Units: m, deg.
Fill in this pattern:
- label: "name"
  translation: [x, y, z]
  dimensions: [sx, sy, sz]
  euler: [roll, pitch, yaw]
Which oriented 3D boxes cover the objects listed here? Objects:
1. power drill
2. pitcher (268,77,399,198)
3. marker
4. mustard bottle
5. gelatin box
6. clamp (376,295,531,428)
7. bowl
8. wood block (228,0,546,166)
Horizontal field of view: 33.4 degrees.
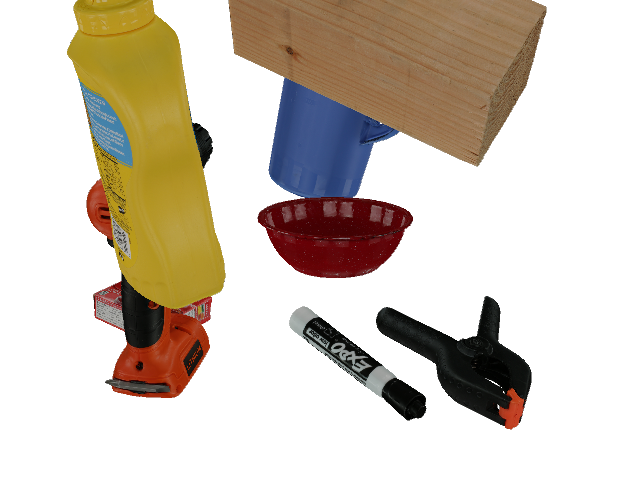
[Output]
- label: "power drill"
  translation: [-0.122, 0.012, 0.824]
  dimensions: [0.057, 0.188, 0.184]
  euler: [3, 22, 13]
- label: "pitcher"
  translation: [0.026, -0.167, 1.189]
  dimensions: [0.145, 0.243, 0.149]
  euler: [10, 21, -10]
- label: "marker"
  translation: [0.024, 0.079, 0.693]
  dimensions: [0.020, 0.020, 0.121]
  euler: [0, 25, -44]
- label: "mustard bottle"
  translation: [-0.100, -0.062, 0.593]
  dimensions: [0.058, 0.191, 0.096]
  euler: [-20, 34, -19]
- label: "gelatin box"
  translation: [-0.161, 0.063, 1.024]
  dimensions: [0.089, 0.030, 0.073]
  euler: [20, 28, 29]
- label: "clamp"
  translation: [0.138, 0.098, 0.928]
  dimensions: [0.120, 0.039, 0.172]
  euler: [-15, 36, -23]
- label: "bowl"
  translation: [0.016, 0.000, 1.111]
  dimensions: [0.162, 0.055, 0.162]
  euler: [0, 16, 0]
- label: "wood block"
  translation: [0.044, -0.150, 0.770]
  dimensions: [0.206, 0.090, 0.091]
  euler: [27, -25, 14]
